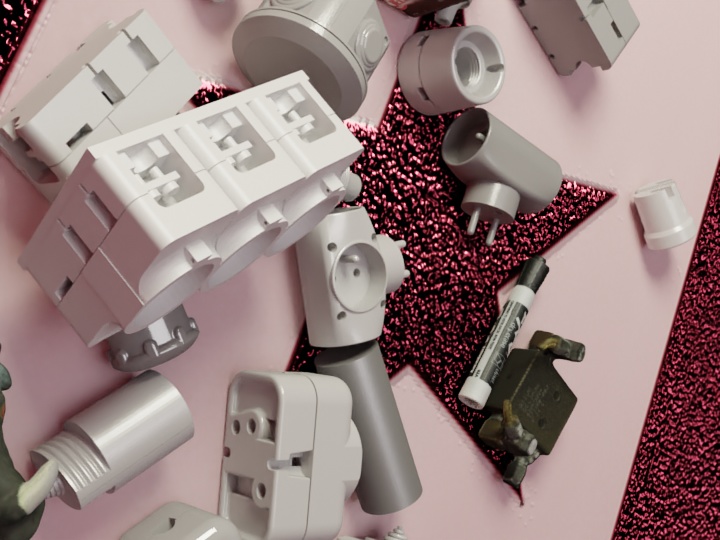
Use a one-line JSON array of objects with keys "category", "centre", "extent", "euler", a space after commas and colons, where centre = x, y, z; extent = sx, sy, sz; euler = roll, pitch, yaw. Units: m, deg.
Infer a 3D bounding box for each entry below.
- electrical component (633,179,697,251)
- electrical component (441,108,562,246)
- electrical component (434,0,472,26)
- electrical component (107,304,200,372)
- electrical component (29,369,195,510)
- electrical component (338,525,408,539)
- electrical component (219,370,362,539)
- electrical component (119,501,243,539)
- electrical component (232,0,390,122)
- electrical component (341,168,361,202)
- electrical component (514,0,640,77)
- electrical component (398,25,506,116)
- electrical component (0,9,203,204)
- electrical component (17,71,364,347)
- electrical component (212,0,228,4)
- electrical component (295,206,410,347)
[{"category": "electrical component", "centre": [0.240, -0.044, 0.850], "extent": [0.040, 0.040, 0.046], "euler": [-34, 107, -34]}, {"category": "electrical component", "centre": [0.091, -0.056, 0.722], "extent": [0.077, 0.043, 0.079], "euler": [28, 73, -36]}, {"category": "electrical component", "centre": [0.065, -0.188, 0.703], "extent": [0.035, 0.035, 0.061], "euler": [32, 73, -36]}, {"category": "electrical component", "centre": [-0.114, 0.018, 0.554], "extent": [0.048, 0.048, 0.062], "euler": [-27, 100, -36]}, {"category": "electrical component", "centre": [-0.129, 0.089, 0.543], "extent": [0.081, 0.043, 0.043], "euler": [-33, 112, -34]}, {"category": "electrical component", "centre": [0.018, 0.206, 0.657], "extent": [0.062, 0.061, 0.096], "euler": [25, 75, -38]}, {"category": "electrical component", "centre": [-0.039, 0.106, 0.611], "extent": [0.059, 0.054, 0.095], "euler": [7, 87, -40]}, {"category": "electrical component", "centre": [-0.083, 0.177, 0.573], "extent": [0.054, 0.059, 0.095], "euler": [-33, 111, -34]}, {"category": "electrical component", "centre": [-0.026, -0.125, 0.601], "extent": [0.080, 0.080, 0.051], "euler": [46, 58, -31]}, {"category": "electrical component", "centre": [-0.026, -0.056, 0.626], "extent": [0.062, 0.048, 0.048], "euler": [18, 79, -46]}, {"category": "electrical component", "centre": [0.154, -0.193, 0.767], "extent": [0.089, 0.050, 0.055], "euler": [51, 61, -28]}, {"category": "electrical component", "centre": [0.060, -0.129, 0.692], "extent": [0.055, 0.047, 0.055], "euler": [-1, 92, -40]}, {"category": "electrical component", "centre": [-0.128, -0.077, 0.535], "extent": [0.089, 0.050, 0.055], "euler": [-53, 121, -26]}, {"category": "electrical component", "centre": [-0.075, -0.030, 0.523], "extent": [0.061, 0.089, 0.150], "euler": [51, 41, 6]}, {"category": "electrical component", "centre": [-0.079, -0.178, 0.584], "extent": [0.035, 0.035, 0.061], "euler": [-39, 112, -32]}, {"category": "electrical component", "centre": [0.000, 0.000, 0.648], "extent": [0.079, 0.044, 0.077], "euler": [-14, 100, -39]}]
